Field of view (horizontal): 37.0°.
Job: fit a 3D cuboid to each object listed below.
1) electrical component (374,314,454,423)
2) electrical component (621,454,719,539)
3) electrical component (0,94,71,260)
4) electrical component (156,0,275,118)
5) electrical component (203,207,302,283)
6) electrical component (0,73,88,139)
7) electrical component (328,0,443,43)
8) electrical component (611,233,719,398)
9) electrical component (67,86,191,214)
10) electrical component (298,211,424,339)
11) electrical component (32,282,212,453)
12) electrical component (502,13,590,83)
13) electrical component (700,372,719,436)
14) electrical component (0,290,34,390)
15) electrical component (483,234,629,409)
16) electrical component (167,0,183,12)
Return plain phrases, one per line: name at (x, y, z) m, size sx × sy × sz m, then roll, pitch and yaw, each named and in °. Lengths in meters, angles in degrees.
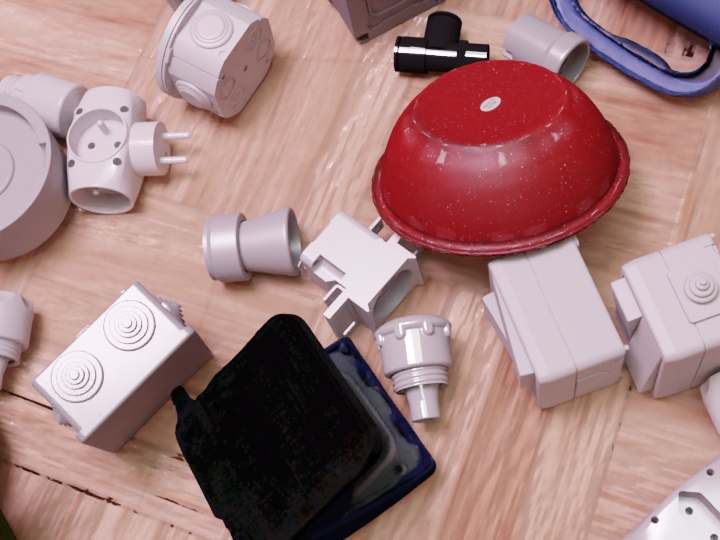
electrical component at (0.035, 0.060, 0.645) m, size 0.048 × 0.048 × 0.062 m, roll -10°, pitch 73°, yaw 5°
electrical component at (0.197, 0.152, 0.580) m, size 0.077 × 0.043 × 0.079 m, roll -38°, pitch 67°, yaw -7°
electrical component at (-0.248, -0.058, 0.730) m, size 0.108 × 0.060 × 0.108 m, roll -3°, pitch 70°, yaw 9°
electrical component at (-0.099, -0.148, 0.734) m, size 0.051 × 0.080 × 0.080 m, roll 28°, pitch 75°, yaw 13°
electrical component at (-0.069, -0.016, 0.692) m, size 0.055 × 0.045 × 0.045 m, roll -6°, pitch 67°, yaw 8°
electrical component at (-0.229, -0.120, 0.764) m, size 0.078 × 0.040 × 0.040 m, roll 19°, pitch 72°, yaw 16°
electrical component at (0.011, -0.217, 0.726) m, size 0.078 × 0.113 × 0.057 m, roll -28°, pitch 69°, yaw -3°
electrical component at (0.179, 0.027, 0.606) m, size 0.061 × 0.096 × 0.061 m, roll -20°, pitch 66°, yaw 2°
electrical component at (-0.155, -0.082, 0.734) m, size 0.079 × 0.044 × 0.077 m, roll -1°, pitch 68°, yaw 8°
electrical component at (0.000, 0.000, 0.677) m, size 0.064 × 0.042 × 0.081 m, roll 36°, pitch 76°, yaw 24°
electrical component at (-0.141, 0.059, 0.645) m, size 0.048 × 0.099 × 0.099 m, roll 43°, pitch 80°, yaw 9°
electrical component at (0.124, -0.146, 0.718) m, size 0.046 × 0.040 × 0.040 m, roll 37°, pitch 78°, yaw 26°
electrical component at (0.222, 0.085, 0.604) m, size 0.043 × 0.043 × 0.062 m, roll -19°, pitch 67°, yaw 1°
electrical component at (-0.236, 0.046, 0.695) m, size 0.043 × 0.043 × 0.062 m, roll -1°, pitch 69°, yaw 9°
electrical component at (0.110, 0.026, 0.636) m, size 0.061 × 0.061 × 0.096 m, roll -21°, pitch 66°, yaw 0°
electrical component at (-0.106, -0.233, 0.779) m, size 0.096 × 0.061 × 0.061 m, roll -33°, pitch 67°, yaw -5°
